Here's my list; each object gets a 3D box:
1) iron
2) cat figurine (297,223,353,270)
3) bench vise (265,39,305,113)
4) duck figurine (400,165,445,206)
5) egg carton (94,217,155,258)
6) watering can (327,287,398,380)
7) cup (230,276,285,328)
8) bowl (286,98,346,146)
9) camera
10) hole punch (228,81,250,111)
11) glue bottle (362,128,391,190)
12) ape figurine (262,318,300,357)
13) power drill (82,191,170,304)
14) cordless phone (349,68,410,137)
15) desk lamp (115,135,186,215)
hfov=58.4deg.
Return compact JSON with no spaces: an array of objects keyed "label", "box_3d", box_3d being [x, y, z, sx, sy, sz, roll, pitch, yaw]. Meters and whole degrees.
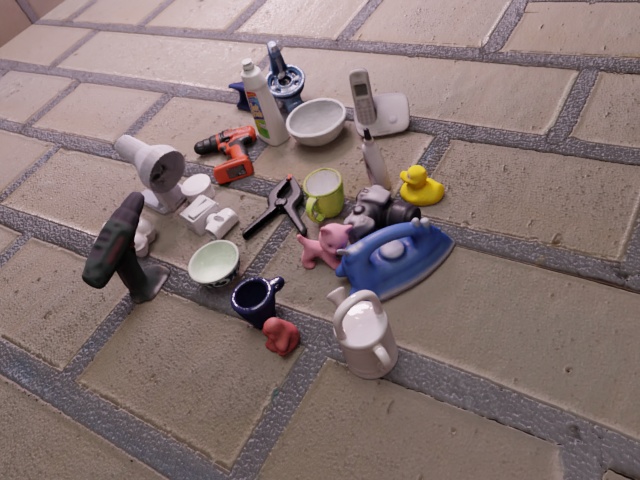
[{"label":"iron","box_3d":[0.152,0.018,1.159,0.258,0.142,0.118,-26,46,-5]},{"label":"cat figurine","box_3d":[0.011,0.004,1.236,0.127,0.118,0.067,-1,49,19]},{"label":"bench vise","box_3d":[-0.127,-0.490,1.660,0.121,0.220,0.206,-36,48,-14]},{"label":"duck figurine","box_3d":[0.229,-0.131,1.305,0.104,0.086,0.077,12,54,28]},{"label":"egg carton","box_3d":[-0.494,-0.005,1.454,0.150,0.069,0.107,-3,49,17]},{"label":"watering can","box_3d":[0.070,0.156,1.025,0.172,0.194,0.101,23,60,34]},{"label":"cup","box_3d":[-0.116,0.130,1.183,0.118,0.095,0.091,-32,47,-11]},{"label":"bowl","box_3d":[-0.004,-0.307,1.553,0.167,0.075,0.167,-10,47,11]},{"label":"camera","box_3d":[0.140,-0.052,1.254,0.136,0.101,0.143,16,56,31]},{"label":"hole punch","box_3d":[-0.210,-0.458,1.751,0.108,0.091,0.101,20,59,33]},{"label":"glue bottle","box_3d":[0.123,-0.193,1.338,0.037,0.173,0.078,-27,46,-6]},{"label":"ape figurine","box_3d":[-0.083,0.183,1.125,0.076,0.092,0.077,-21,46,0]},{"label":"power drill","box_3d":[-0.430,0.035,1.299,0.075,0.209,0.230,8,53,26]},{"label":"cordless phone","box_3d":[0.151,-0.360,1.471,0.147,0.185,0.094,-8,47,13]},{"label":"desk lamp","box_3d":[-0.429,-0.170,1.480,0.202,0.214,0.118,22,60,34]}]
